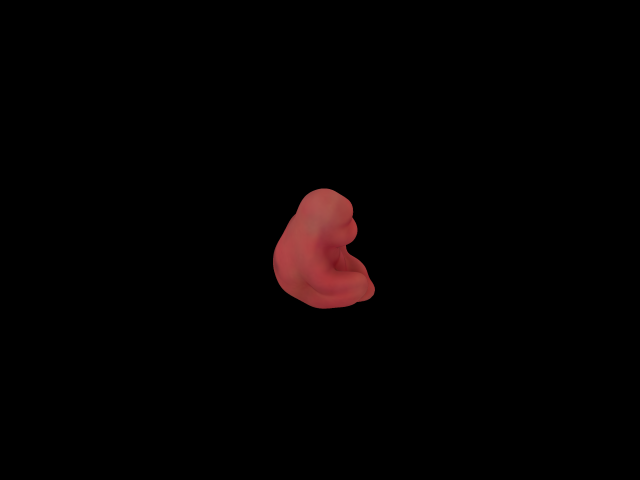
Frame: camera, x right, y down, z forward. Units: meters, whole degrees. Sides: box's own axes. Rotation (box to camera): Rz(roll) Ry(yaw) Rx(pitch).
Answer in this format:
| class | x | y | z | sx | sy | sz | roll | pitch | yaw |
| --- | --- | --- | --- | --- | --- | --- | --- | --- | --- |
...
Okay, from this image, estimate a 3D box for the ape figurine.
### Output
| class | x | y | z | sx | sy | sz | roll | pitch | yaw |
| --- | --- | --- | --- | --- | --- | --- | --- | --- | --- |
| ape figurine | 0.004 | 0.001 | 0.400 | 0.076 | 0.092 | 0.078 | 3 | 56 | 2 |
